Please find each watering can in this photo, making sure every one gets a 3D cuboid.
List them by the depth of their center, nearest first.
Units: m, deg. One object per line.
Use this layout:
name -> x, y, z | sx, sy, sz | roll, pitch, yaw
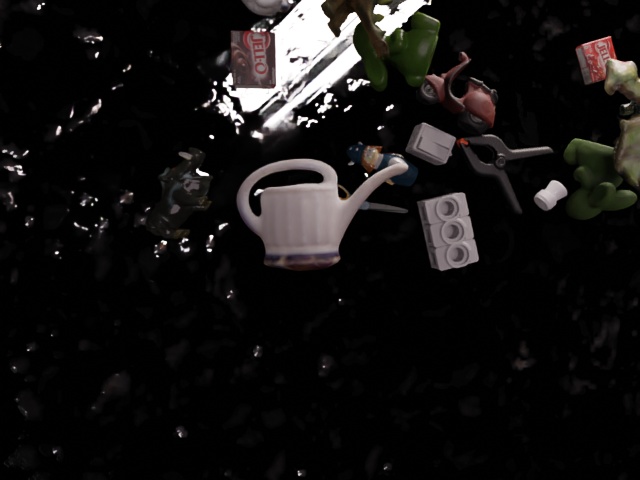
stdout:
watering can -> 0.003, -0.052, 1.026 | 0.347, 0.104, 0.224 | -2, 92, 8

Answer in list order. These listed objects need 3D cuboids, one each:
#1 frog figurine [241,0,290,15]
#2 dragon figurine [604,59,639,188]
frog figurine -> -0.106, -0.512, 0.982 | 0.123, 0.160, 0.137 | -2, 94, -7
dragon figurine -> 0.696, -0.191, 1.025 | 0.242, 0.122, 0.410 | -26, 90, 4
